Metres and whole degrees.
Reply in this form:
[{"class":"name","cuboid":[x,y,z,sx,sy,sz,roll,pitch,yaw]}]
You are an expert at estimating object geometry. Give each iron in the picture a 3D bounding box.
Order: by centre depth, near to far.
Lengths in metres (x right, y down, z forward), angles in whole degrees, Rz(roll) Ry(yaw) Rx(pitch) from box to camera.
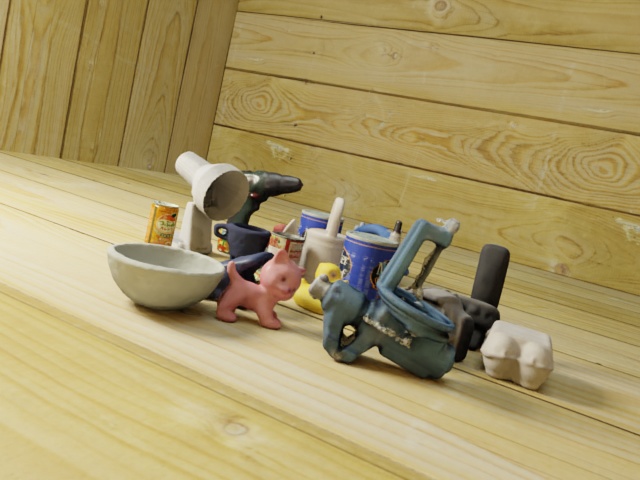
[{"class":"iron","cuboid":[0.131,0.017,1.526,0.119,0.141,0.257,8,9,-33]}]

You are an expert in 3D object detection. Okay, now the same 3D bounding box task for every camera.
[{"class":"camera","cuboid":[0.152,0.122,0.905,0.137,0.101,0.142,7,9,-41]}]

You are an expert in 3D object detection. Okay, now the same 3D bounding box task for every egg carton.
[{"class":"egg carton","cuboid":[0.308,0.176,0.895,0.107,0.069,0.151,15,7,18]}]

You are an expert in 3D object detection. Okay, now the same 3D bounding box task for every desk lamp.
[{"class":"desk lamp","cuboid":[-0.266,-0.078,1.251,0.202,0.213,0.118,18,9,37]}]

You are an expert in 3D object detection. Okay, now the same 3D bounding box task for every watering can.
[{"class":"watering can","cuboid":[0.011,0.005,1.190,0.173,0.194,0.100,10,8,-22]}]

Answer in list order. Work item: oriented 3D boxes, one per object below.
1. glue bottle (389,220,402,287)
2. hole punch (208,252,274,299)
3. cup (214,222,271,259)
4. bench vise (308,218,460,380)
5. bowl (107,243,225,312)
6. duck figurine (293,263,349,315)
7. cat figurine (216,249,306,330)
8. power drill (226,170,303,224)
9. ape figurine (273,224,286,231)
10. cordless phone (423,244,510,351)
[{"class":"glue bottle","cuboid":[0.151,0.041,1.244,0.037,0.173,0.077,7,9,-38]},{"class":"hole punch","cuboid":[-0.137,0.054,0.945,0.101,0.091,0.109,15,7,14]},{"class":"cup","cuboid":[-0.166,0.017,1.174,0.118,0.095,0.091,11,7,-14]},{"class":"bench vise","cuboid":[0.098,0.066,0.763,0.208,0.220,0.121,11,7,-15]},{"class":"bowl","cuboid":[-0.224,0.058,0.821,0.167,0.075,0.167,13,7,-1]},{"class":"duck figurine","cuboid":[0.005,0.082,1.013,0.104,0.086,0.078,17,8,28]},{"class":"cat figurine","cuboid":[-0.082,0.065,0.853,0.128,0.118,0.067,11,7,-16]},{"class":"power drill","cuboid":[-0.171,-0.077,1.435,0.229,0.208,0.076,14,7,5]},{"class":"ape figurine","cuboid":[-0.103,0.005,1.393,0.076,0.092,0.077,11,8,-19]},{"class":"cordless phone","cuboid":[0.257,0.088,1.023,0.147,0.185,0.094,16,8,19]}]
